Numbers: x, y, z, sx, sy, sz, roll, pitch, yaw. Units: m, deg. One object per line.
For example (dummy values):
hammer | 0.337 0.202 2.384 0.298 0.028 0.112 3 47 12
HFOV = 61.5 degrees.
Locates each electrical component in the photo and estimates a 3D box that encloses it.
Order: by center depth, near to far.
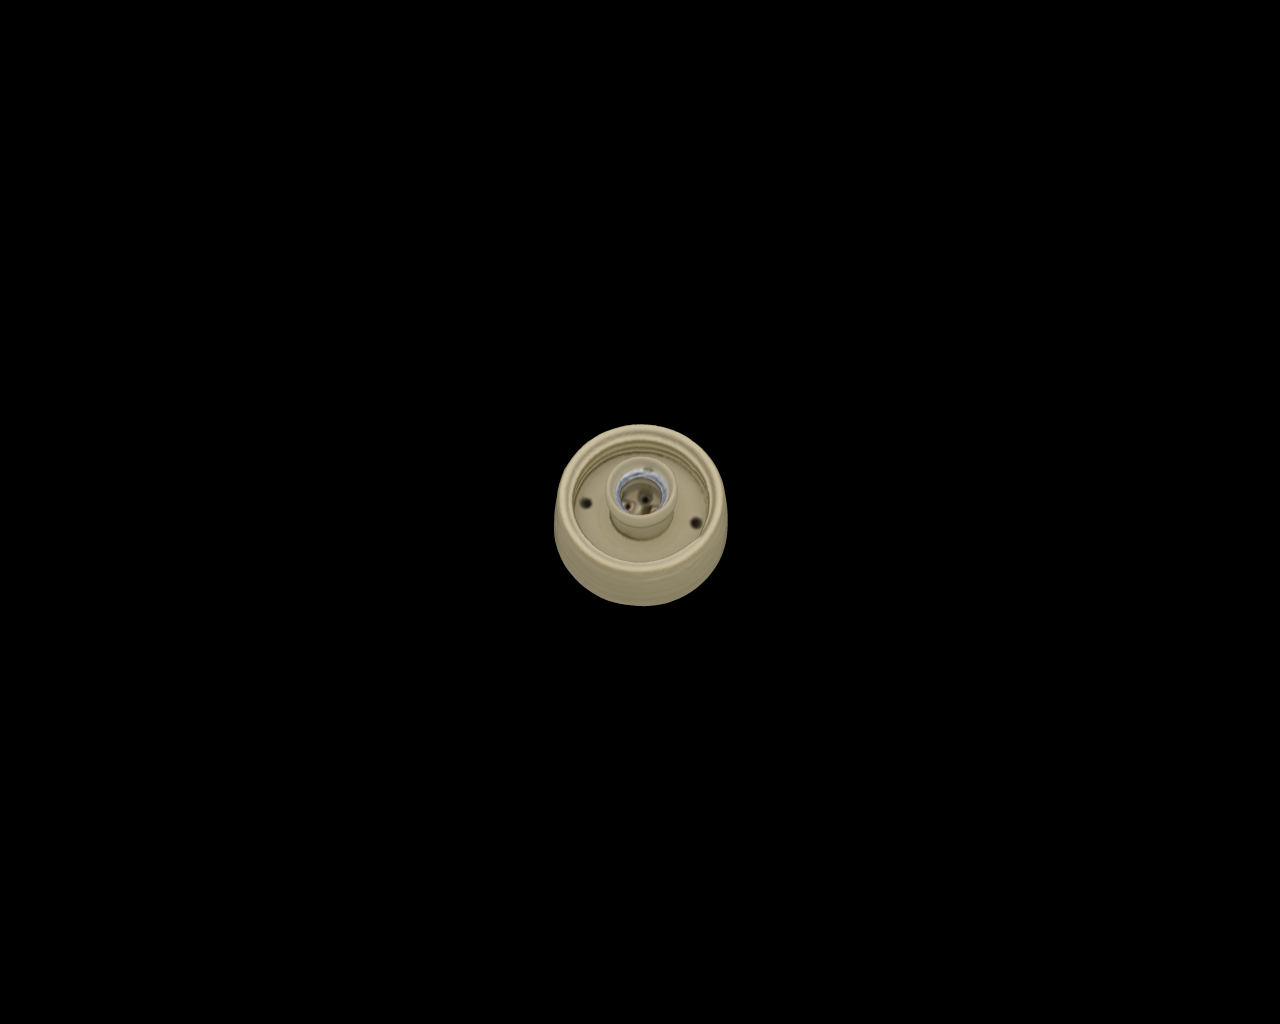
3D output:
electrical component | 0.001 -0.003 0.650 0.108 0.108 0.060 0 -25 0
